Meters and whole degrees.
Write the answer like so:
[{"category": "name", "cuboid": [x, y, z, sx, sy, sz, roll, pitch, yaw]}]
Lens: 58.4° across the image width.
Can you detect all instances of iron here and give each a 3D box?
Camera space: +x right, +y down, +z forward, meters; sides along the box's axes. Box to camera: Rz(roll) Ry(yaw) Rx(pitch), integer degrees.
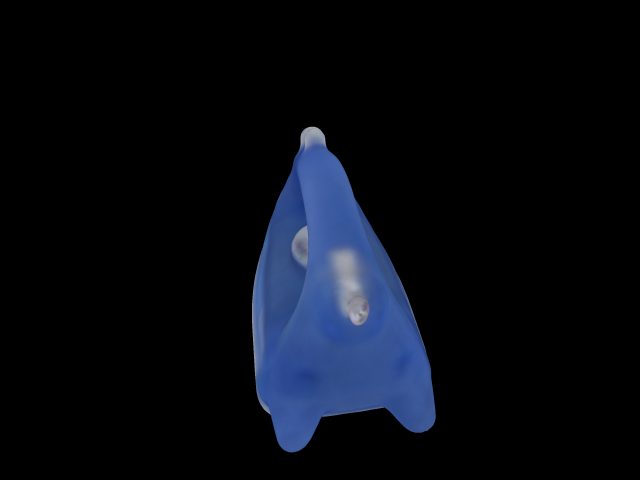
[{"category": "iron", "cuboid": [0.004, 0.001, 0.400, 0.118, 0.141, 0.258, -7, 47, -6]}]
